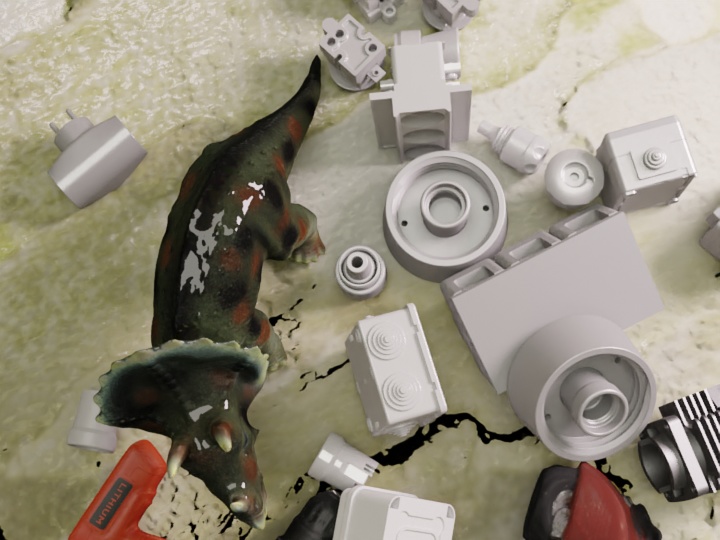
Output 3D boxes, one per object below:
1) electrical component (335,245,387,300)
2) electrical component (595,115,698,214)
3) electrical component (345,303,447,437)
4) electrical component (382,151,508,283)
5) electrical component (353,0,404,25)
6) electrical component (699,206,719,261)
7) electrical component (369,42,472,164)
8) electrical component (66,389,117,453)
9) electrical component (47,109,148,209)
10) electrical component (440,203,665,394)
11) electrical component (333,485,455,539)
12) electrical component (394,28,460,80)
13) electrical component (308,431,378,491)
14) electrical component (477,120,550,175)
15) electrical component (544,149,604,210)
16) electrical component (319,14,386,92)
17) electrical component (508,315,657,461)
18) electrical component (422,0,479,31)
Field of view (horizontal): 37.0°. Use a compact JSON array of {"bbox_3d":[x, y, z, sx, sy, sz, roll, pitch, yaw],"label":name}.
[{"bbox_3d":[0.000,0.000,0.892,0.043,0.062,0.043,-1,78,4],"label":"electrical component"},{"bbox_3d":[0.230,-0.088,0.875,0.062,0.096,0.061,-15,77,1],"label":"electrical component"},{"bbox_3d":[0.025,0.082,0.855,0.048,0.099,0.099,-14,77,-12],"label":"electrical component"},{"bbox_3d":[0.071,-0.047,0.897,0.108,0.060,0.108,-1,78,4],"label":"electrical component"},{"bbox_3d":[0.010,-0.255,0.948,0.048,0.055,0.066,-33,78,-3],"label":"electrical component"},{"bbox_3d":[0.320,-0.038,0.875,0.061,0.061,0.096,42,84,11],"label":"electrical component"},{"bbox_3d":[0.050,-0.137,0.886,0.079,0.121,0.063,-5,78,3],"label":"electrical component"},{"bbox_3d":[-0.219,0.126,0.895,0.040,0.040,0.046,8,74,6],"label":"electrical component"},{"bbox_3d":[-0.240,-0.107,0.942,0.077,0.044,0.079,-41,78,-5],"label":"electrical component"},{"bbox_3d":[0.152,0.020,0.867,0.150,0.061,0.089,-27,104,-2],"label":"electrical component"},{"bbox_3d":[0.020,0.228,0.829,0.057,0.078,0.113,-1,74,47],"label":"electrical component"},{"bbox_3d":[0.059,-0.187,0.936,0.055,0.045,0.045,-2,78,5],"label":"electrical component"},{"bbox_3d":[-0.013,0.159,0.872,0.046,0.040,0.040,30,82,4],"label":"electrical component"},{"bbox_3d":[0.129,-0.108,0.919,0.061,0.035,0.035,32,82,12],"label":"electrical component"},{"bbox_3d":[0.175,-0.070,0.893,0.048,0.062,0.048,-1,78,4],"label":"electrical component"},{"bbox_3d":[-0.005,-0.184,0.934,0.066,0.055,0.048,43,84,11],"label":"electrical component"},{"bbox_3d":[0.174,0.095,0.825,0.108,0.060,0.108,-5,113,-12],"label":"electrical component"},{"bbox_3d":[0.078,-0.238,0.939,0.048,0.055,0.066,-43,78,-5],"label":"electrical component"}]
